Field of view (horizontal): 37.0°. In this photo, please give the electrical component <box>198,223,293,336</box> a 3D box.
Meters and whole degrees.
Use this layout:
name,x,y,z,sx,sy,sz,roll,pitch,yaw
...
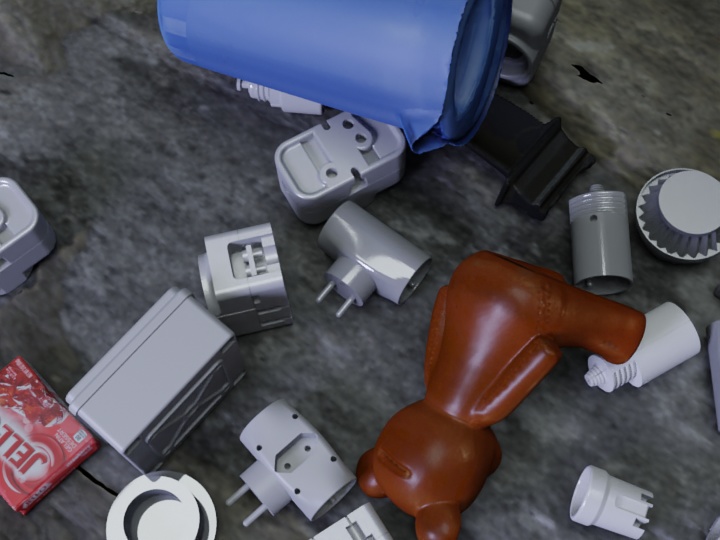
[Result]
name,x,y,z,sx,sy,sz,roll,pitch,yaw
electrical component,-0.083,0.009,0.777,0.056,0.089,0.050,-13,69,-4

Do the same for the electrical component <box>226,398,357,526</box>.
name,x,y,z,sx,sy,sz,roll,pitch,yaw
electrical component,-0.057,0.144,0.750,0.079,0.043,0.077,-40,73,-14

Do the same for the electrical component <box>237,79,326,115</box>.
name,x,y,z,sx,sy,sz,roll,pitch,yaw
electrical component,-0.059,-0.147,0.864,0.078,0.040,0.040,5,69,3

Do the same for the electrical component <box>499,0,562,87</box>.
name,x,y,z,sx,sy,sz,roll,pitch,yaw
electrical component,0.121,-0.190,0.848,0.054,0.095,0.059,24,71,10

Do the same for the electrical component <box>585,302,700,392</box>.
name,x,y,z,sx,sy,sz,roll,pitch,yaw
electrical component,0.199,0.061,0.777,0.081,0.043,0.043,-28,71,-9

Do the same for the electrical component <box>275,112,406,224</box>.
name,x,y,z,sx,sy,sz,roll,pitch,yaw
electrical component,-0.014,-0.080,0.827,0.095,0.059,0.053,-28,71,-9

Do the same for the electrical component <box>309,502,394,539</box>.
name,x,y,z,sx,sy,sz,roll,pitch,yaw
electrical component,-0.016,0.207,0.721,0.089,0.050,0.055,-31,71,-10

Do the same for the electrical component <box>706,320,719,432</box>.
name,x,y,z,sx,sy,sz,roll,pitch,yaw
electrical component,0.293,0.076,0.769,0.079,0.044,0.077,0,69,1

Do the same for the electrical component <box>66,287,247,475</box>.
name,x,y,z,sx,sy,sz,roll,pitch,yaw
electrical component,-0.136,0.079,0.742,0.056,0.108,0.108,39,74,12

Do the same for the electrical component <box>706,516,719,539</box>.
name,x,y,z,sx,sy,sz,roll,pitch,yaw
electrical component,0.237,0.218,0.691,0.062,0.089,0.150,36,74,14

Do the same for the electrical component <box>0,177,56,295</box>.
name,x,y,z,sx,sy,sz,roll,pitch,yaw
electrical component,-0.281,-0.017,0.807,0.095,0.059,0.053,-38,73,-13

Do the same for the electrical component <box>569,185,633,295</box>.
name,x,y,z,sx,sy,sz,roll,pitch,yaw
electrical component,0.181,-0.026,0.811,0.043,0.043,0.081,1,69,1

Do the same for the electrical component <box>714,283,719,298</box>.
name,x,y,z,sx,sy,sz,roll,pitch,yaw
electrical component,0.313,0.013,0.776,0.083,0.075,0.047,38,74,14

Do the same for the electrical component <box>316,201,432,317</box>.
name,x,y,z,sx,sy,sz,roll,pitch,yaw
electrical component,0.000,0.000,0.804,0.077,0.044,0.079,36,73,13

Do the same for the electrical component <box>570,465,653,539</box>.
name,x,y,z,sx,sy,sz,roll,pitch,yaw
electrical component,0.174,0.161,0.742,0.046,0.040,0.040,20,70,3
